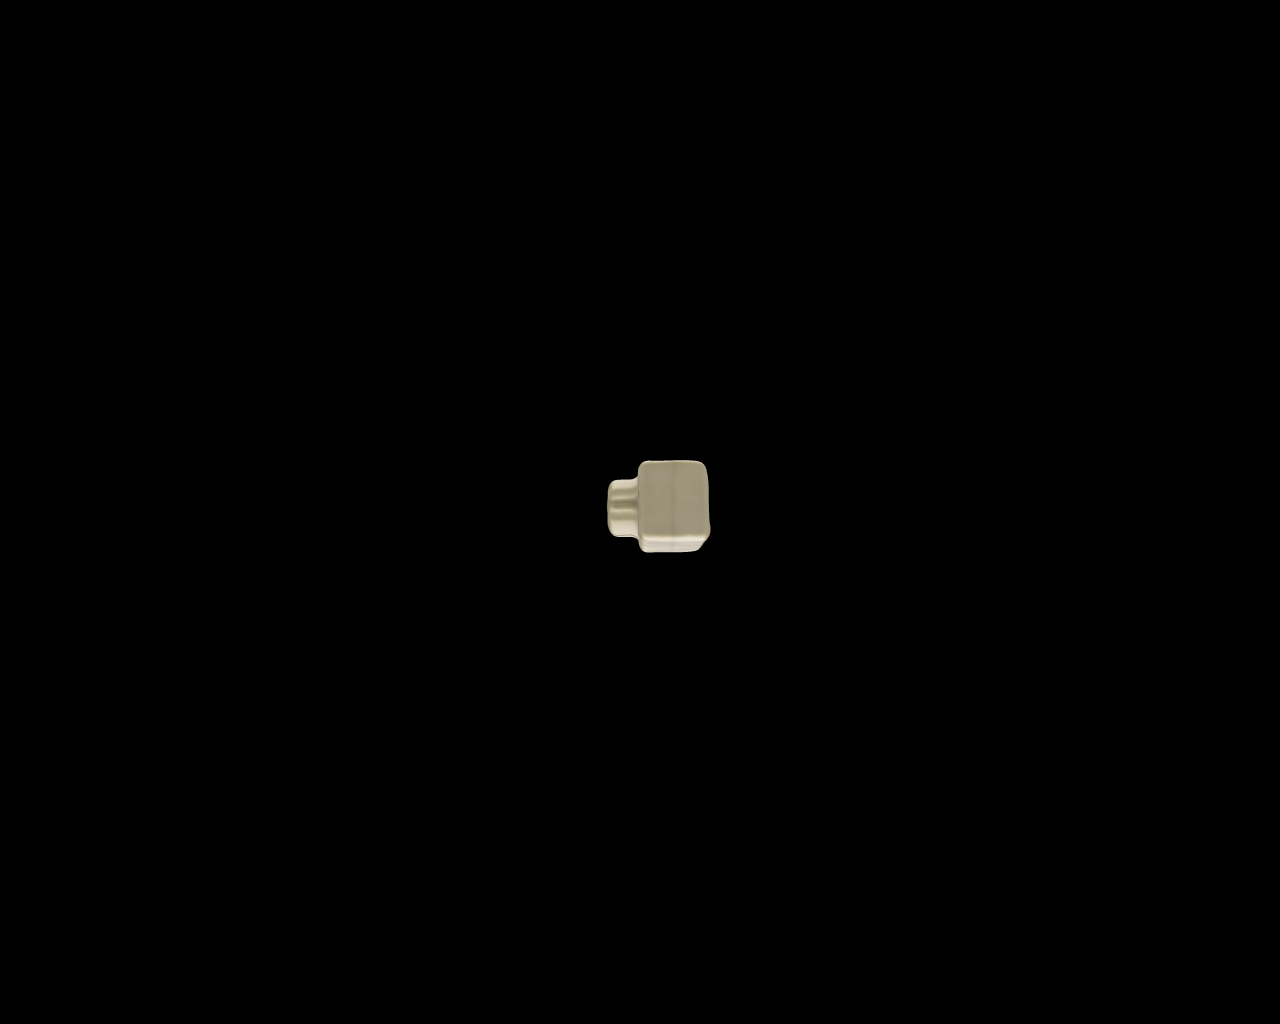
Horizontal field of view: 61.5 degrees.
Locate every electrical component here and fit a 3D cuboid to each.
[{"bbox_3d":[0.001,-0.003,0.650,0.077,0.047,0.065,0,-9,0],"label":"electrical component"}]
